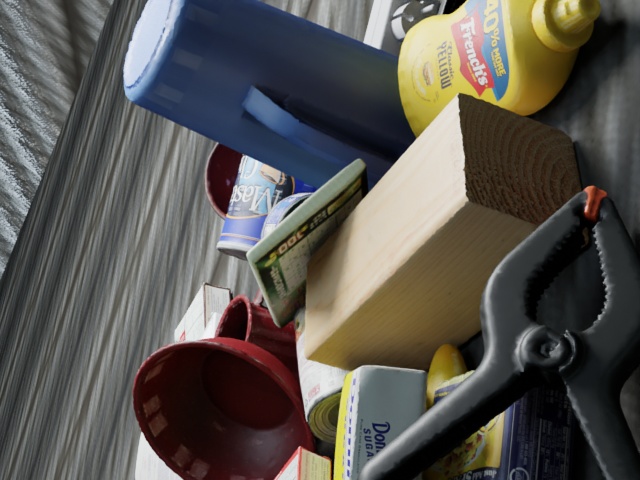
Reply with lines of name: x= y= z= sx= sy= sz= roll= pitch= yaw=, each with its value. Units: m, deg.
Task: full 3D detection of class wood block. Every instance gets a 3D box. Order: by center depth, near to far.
wood block: x=0.076 y=0.008 z=0.720 sx=0.206 sy=0.090 sz=0.090 roll=-49 pitch=31 yaw=46

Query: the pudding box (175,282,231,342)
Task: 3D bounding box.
pudding box: x=-0.132 y=0.118 z=1.209 sx=0.090 sy=0.039 sz=0.113 roll=-56 pitch=29 yaw=35

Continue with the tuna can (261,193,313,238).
tuna can: x=-0.006 y=0.001 z=0.929 sx=0.034 sy=0.086 sz=0.086 roll=1 pitch=75 yaw=66

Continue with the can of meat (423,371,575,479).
can of meat: x=0.102 y=0.122 z=0.618 sx=0.102 sy=0.057 sz=0.084 roll=-33 pitch=42 yaw=57

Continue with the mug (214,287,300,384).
mug: x=-0.042 y=0.092 z=0.953 sx=0.093 sy=0.081 sz=0.117 roll=10 pitch=83 yaw=68

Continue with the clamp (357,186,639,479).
clamp: x=0.113 y=0.068 z=0.567 sx=0.036 sy=0.165 sz=0.210 roll=57 pitch=-137 yaw=-57

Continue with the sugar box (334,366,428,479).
sugar box: x=0.034 y=0.129 z=0.672 sx=0.176 sy=0.048 sz=0.093 roll=85 pitch=-171 yaw=-80

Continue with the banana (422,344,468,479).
banana: x=0.070 y=0.165 z=0.689 sx=0.070 sy=0.037 sz=0.198 roll=2 pitch=76 yaw=67

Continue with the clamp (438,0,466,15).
clamp: x=0.121 y=-0.222 z=0.856 sx=0.120 sy=0.039 sz=0.171 roll=-36 pitch=43 yaw=51

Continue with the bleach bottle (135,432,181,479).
bleach bottle: x=-0.111 y=0.223 z=1.051 sx=0.251 sy=0.068 sz=0.102 roll=-6 pitch=76 yaw=63

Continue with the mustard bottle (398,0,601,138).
mustard bottle: x=0.125 y=-0.130 z=0.742 sx=0.192 sy=0.058 sz=0.096 roll=-19 pitch=74 yaw=62

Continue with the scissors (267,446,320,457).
scissors: x=-0.074 y=0.238 z=0.918 sx=0.202 sy=0.016 sz=0.096 roll=-31 pitch=54 yaw=28

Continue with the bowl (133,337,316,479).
bowl: x=-0.070 y=0.137 z=0.872 sx=0.162 sy=0.162 sz=0.055 roll=-56 pitch=-1 yaw=36

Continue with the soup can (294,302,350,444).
soup can: x=0.018 y=0.098 z=0.824 sx=0.069 sy=0.068 sz=0.102 roll=-57 pitch=27 yaw=34

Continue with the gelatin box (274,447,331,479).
gelatin box: x=-0.021 y=0.200 z=0.735 sx=0.073 sy=0.030 sz=0.089 roll=-57 pitch=16 yaw=26

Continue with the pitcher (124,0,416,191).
pitcher: x=-0.025 y=-0.114 z=0.849 sx=0.149 sy=0.242 sz=0.145 roll=-23 pitch=52 yaw=57

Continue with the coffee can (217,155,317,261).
coffee can: x=-0.029 y=-0.045 z=0.996 sx=0.103 sy=0.102 sz=0.140 roll=-2 pitch=72 yaw=67
